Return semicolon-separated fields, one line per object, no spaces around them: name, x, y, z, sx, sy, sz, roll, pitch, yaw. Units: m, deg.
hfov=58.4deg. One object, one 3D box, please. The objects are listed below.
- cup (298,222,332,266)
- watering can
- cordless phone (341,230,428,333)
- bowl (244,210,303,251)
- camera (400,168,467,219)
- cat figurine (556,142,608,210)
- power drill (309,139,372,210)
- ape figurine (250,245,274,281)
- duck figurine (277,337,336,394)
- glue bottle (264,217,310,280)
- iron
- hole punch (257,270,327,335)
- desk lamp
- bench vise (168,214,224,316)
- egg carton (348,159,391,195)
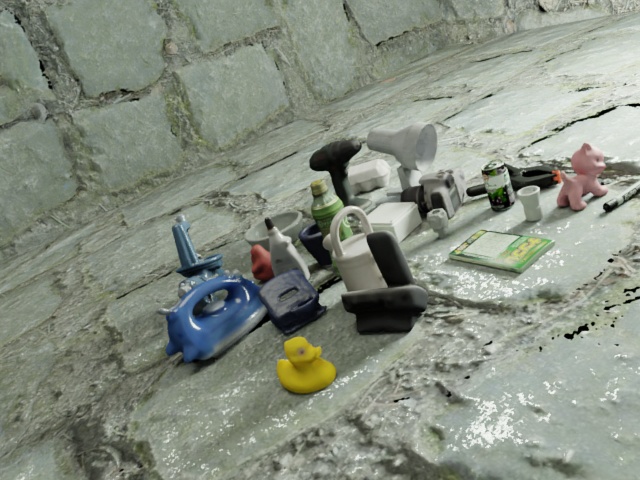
cup;0.013;0.005;1.363;0.091;0.095;0.118;-4;28;39
watering can;0.069;0.026;1.122;0.172;0.194;0.101;-5;27;37
cordless phone;0.099;0.066;1.010;0.147;0.185;0.094;-11;24;27
bowl;-0.114;-0.010;1.549;0.167;0.075;0.167;-19;22;8
camera;0.272;-0.119;1.396;0.136;0.101;0.143;-5;27;37
cat figurine;0.534;-0.140;1.169;0.128;0.118;0.067;-31;23;-20
power drill;0.066;-0.180;1.591;0.076;0.209;0.228;-35;25;-29
ape figurine;-0.141;0.052;1.404;0.078;0.092;0.075;-36;25;-31
duck figurine;-0.033;0.201;0.955;0.104;0.086;0.078;-8;25;31
glue bottle;-0.087;0.024;1.306;0.078;0.173;0.037;-14;23;20
iron;-0.216;0.140;1.202;0.118;0.142;0.259;4;33;48
hole punch;-0.057;0.122;1.159;0.109;0.091;0.100;-29;23;-17
desk lamp;0.213;-0.194;1.476;0.202;0.214;0.118;-1;30;43
bench vise;-0.297;0.054;1.376;0.121;0.220;0.207;-24;22;-4
egg carton;0.141;-0.191;1.736;0.150;0.069;0.107;-16;22;16
